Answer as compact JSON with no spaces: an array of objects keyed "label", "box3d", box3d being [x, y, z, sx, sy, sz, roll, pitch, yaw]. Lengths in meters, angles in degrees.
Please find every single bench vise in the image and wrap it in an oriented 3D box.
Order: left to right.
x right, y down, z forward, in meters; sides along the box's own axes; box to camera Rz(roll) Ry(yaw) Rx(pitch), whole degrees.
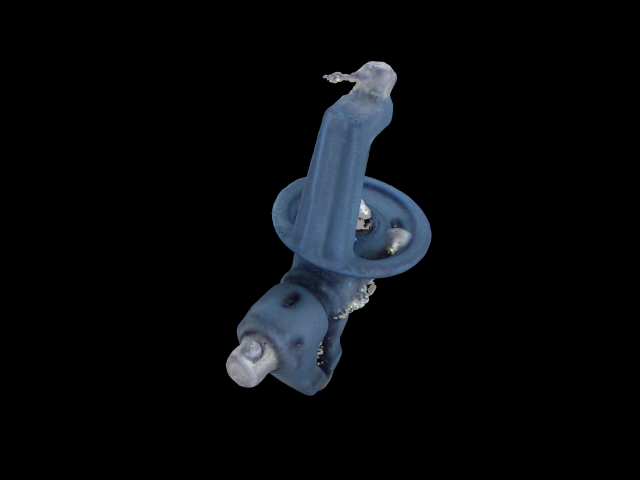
[{"label":"bench vise","box3d":[0.015,0.004,0.398,0.121,0.220,0.207,11,55,8]}]
